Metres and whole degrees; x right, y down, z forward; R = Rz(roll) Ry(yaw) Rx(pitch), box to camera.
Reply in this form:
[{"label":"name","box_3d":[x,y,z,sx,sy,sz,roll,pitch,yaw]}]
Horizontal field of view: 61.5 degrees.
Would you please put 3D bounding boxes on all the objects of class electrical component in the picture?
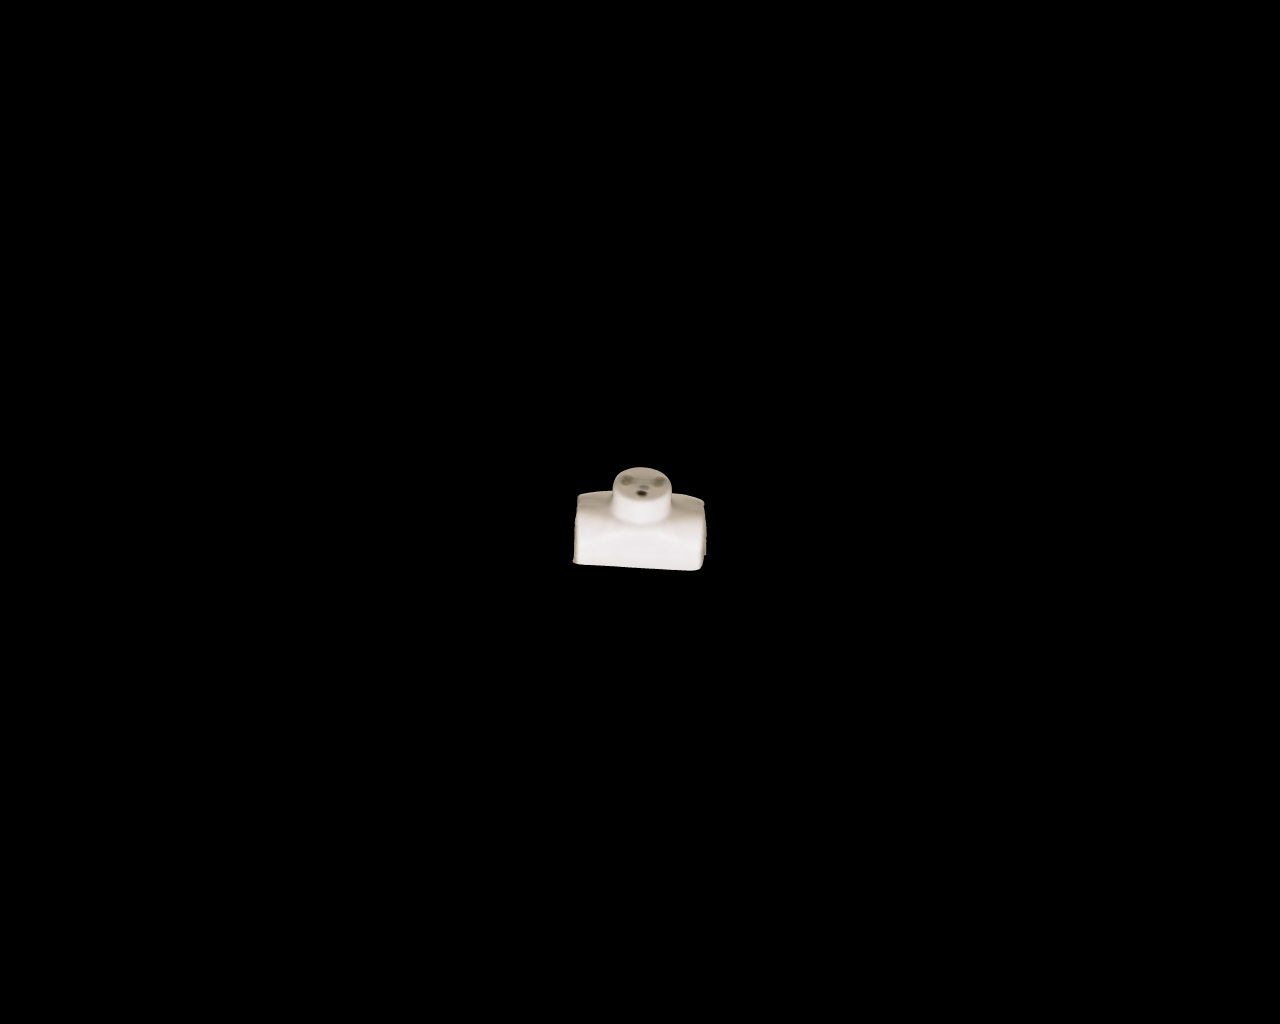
[{"label":"electrical component","box_3d":[0.001,-0.003,0.650,0.077,0.079,0.044,3,35,-2]}]
